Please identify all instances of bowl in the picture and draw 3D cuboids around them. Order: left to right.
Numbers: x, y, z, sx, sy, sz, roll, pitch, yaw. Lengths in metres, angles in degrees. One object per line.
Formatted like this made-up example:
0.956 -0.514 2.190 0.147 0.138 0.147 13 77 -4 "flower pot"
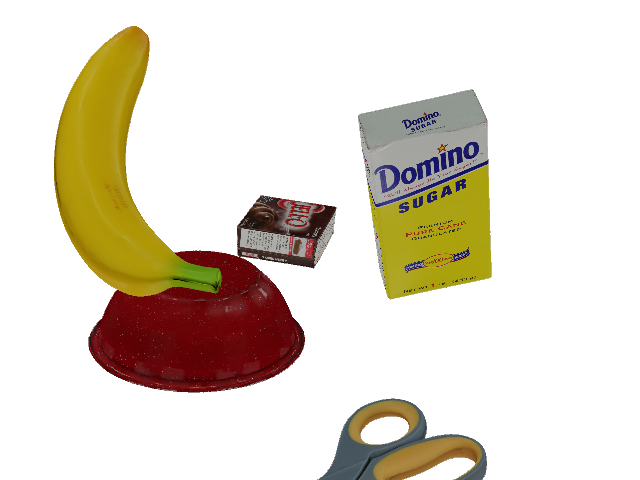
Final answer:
-0.091 0.050 0.792 0.162 0.055 0.162 2 22 -1 "bowl"

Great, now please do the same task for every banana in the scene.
-0.108 -0.040 0.568 0.069 0.198 0.037 -10 -36 -15 "banana"

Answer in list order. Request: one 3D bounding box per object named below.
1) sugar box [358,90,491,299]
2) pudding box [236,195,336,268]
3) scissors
0.086 -0.031 0.849 0.093 0.048 0.176 -13 -41 0 "sugar box"
-0.036 -0.011 1.174 0.090 0.039 0.113 8 24 8 "pudding box"
-0.004 0.135 0.610 0.201 0.016 0.096 -9 30 -15 "scissors"
